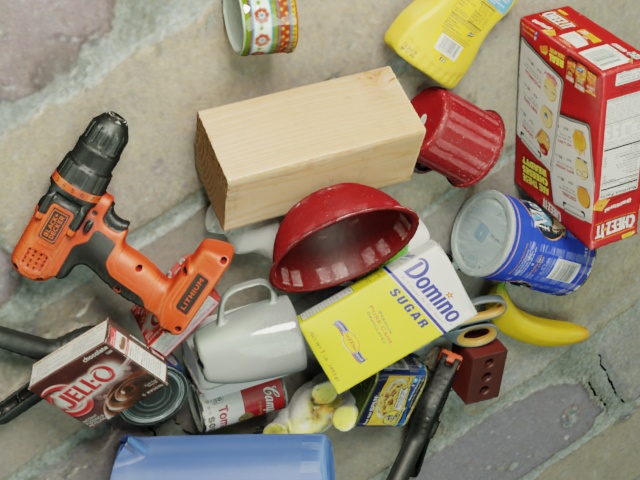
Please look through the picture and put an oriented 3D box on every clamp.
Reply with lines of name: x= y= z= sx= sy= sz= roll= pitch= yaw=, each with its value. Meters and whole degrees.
clamp: x=-0.274 y=0.123 z=1.121 sx=0.171 sy=0.039 sz=0.120 roll=-18 pitch=132 yaw=-20
clamp: x=0.134 y=0.239 z=1.375 sx=0.210 sy=0.036 sz=0.164 roll=-68 pitch=167 yaw=4

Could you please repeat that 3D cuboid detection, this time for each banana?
banana: x=0.269 y=0.104 z=1.371 sx=0.070 sy=0.037 sz=0.197 roll=-30 pitch=137 yaw=31

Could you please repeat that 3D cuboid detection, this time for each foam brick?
foam brick: x=0.202 y=0.162 z=1.376 sx=0.052 sy=0.051 sz=0.078 roll=-10 pitch=124 yaw=-22

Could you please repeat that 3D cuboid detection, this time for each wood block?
wood block: x=-0.013 y=-0.092 z=1.065 sx=0.205 sy=0.091 sz=0.090 roll=-16 pitch=151 yaw=-18

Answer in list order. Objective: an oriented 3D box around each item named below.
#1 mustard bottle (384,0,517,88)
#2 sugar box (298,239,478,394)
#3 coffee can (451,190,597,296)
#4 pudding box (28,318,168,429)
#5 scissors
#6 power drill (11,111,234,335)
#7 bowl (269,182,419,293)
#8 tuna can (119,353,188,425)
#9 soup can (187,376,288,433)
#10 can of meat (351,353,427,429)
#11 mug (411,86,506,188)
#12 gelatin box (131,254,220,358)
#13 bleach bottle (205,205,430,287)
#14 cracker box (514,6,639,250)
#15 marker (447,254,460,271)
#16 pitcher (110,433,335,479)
mustard bottle: x=0.154 y=-0.254 z=1.079 sx=0.096 sy=0.058 sz=0.192 roll=27 pitch=106 yaw=-36
sugar box: x=0.072 y=0.082 z=1.159 sx=0.176 sy=0.048 sz=0.093 roll=-30 pitch=101 yaw=1
coffee can: x=0.240 y=0.005 z=1.261 sx=0.140 sy=0.103 sz=0.103 roll=13 pitch=113 yaw=-33
pudding box: x=-0.224 y=0.137 z=1.084 sx=0.114 sy=0.039 sz=0.090 roll=-33 pitch=129 yaw=21
scissors: x=0.137 y=0.119 z=1.319 sx=0.202 sy=0.016 sz=0.096 roll=-20 pitch=136 yaw=7
power drill: x=-0.180 y=-0.008 z=1.032 sx=0.187 sy=0.057 sz=0.184 roll=31 pitch=106 yaw=-9
bowl: x=0.015 y=-0.010 z=1.070 sx=0.162 sy=0.055 sz=0.162 roll=-20 pitch=157 yaw=-9
tuna can: x=-0.191 y=0.164 z=1.191 sx=0.086 sy=0.034 sz=0.086 roll=-13 pitch=125 yaw=-19
soup can: x=-0.096 y=0.175 z=1.224 sx=0.102 sy=0.069 sz=0.068 roll=-15 pitch=126 yaw=-17
can of meat: x=0.076 y=0.185 z=1.324 sx=0.083 sy=0.057 sz=0.102 roll=6 pitch=120 yaw=-32
mug: x=0.130 y=-0.108 z=1.151 sx=0.081 sy=0.093 sz=0.117 roll=24 pitch=144 yaw=-31
gelatin box: x=-0.152 y=0.068 z=1.123 sx=0.089 sy=0.073 sz=0.030 roll=-45 pitch=128 yaw=6
bleach bottle: x=-0.008 y=0.001 z=1.162 sx=0.250 sy=0.068 sz=0.103 roll=9 pitch=116 yaw=-28
cracker box: x=0.283 y=-0.124 z=1.160 sx=0.072 sy=0.164 sz=0.214 roll=-16 pitch=126 yaw=-15
marker: x=0.181 y=0.032 z=1.302 sx=0.120 sy=0.020 sz=0.020 roll=13 pitch=113 yaw=-32
pitcher: x=-0.105 y=0.287 z=1.198 sx=0.243 sy=0.145 sz=0.149 roll=-4 pitch=164 yaw=4
